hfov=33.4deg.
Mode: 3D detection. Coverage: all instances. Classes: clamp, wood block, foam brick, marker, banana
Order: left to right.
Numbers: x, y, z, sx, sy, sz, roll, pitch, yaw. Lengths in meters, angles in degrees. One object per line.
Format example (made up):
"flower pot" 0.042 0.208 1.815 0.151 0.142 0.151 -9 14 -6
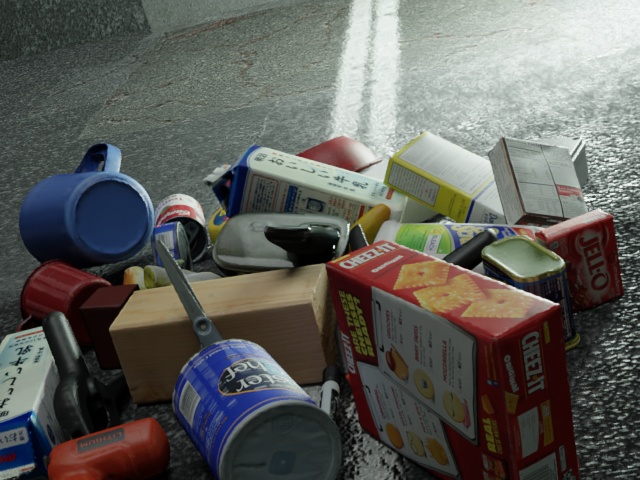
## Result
"clamp" -0.217 0.154 1.032 0.039 0.120 0.171 -39 40 17
"foam brick" -0.219 0.094 1.165 0.051 0.078 0.053 -7 24 20
"wood block" -0.091 0.094 1.071 0.206 0.091 0.090 -9 23 13
"banana" -0.006 0.020 1.217 0.198 0.069 0.037 -18 14 7
"marker" 0.008 0.151 0.964 0.020 0.020 0.121 -10 26 10
"clamp" 0.064 0.059 1.051 0.165 0.036 0.209 8 51 36

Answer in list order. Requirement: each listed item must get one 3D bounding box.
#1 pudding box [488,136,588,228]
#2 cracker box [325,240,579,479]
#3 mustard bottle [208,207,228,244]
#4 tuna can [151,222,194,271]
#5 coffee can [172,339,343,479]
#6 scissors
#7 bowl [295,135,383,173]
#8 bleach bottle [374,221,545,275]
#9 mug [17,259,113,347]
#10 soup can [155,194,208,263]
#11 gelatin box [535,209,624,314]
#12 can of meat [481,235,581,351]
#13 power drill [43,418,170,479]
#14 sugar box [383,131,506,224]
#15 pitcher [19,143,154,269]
"pudding box" 0.243 -0.058 1.187 0.090 0.039 0.113 6 52 -20
"cracker box" 0.102 0.104 0.840 0.072 0.164 0.214 -23 24 -26
"mustard bottle" -0.091 -0.012 1.364 0.096 0.058 0.192 -17 22 -11
"tuna can" -0.179 0.021 1.302 0.034 0.086 0.086 -11 23 2
"coffee can" -0.056 0.155 0.892 0.102 0.103 0.140 -21 23 -17
"scissors" -0.118 0.101 0.998 0.096 0.202 0.016 -43 -9 -13
"bowl" 0.001 -0.098 1.440 0.162 0.055 0.162 -25 1 0
"bleach bottle" 0.183 0.017 1.128 0.251 0.068 0.102 -3 28 19
"mug" -0.294 0.081 1.229 0.082 0.093 0.117 15 40 41
"soup can" -0.185 -0.015 1.415 0.068 0.068 0.102 -16 22 -4
"gelatin box" 0.252 0.023 1.036 0.073 0.089 0.030 -19 23 -12
"can of meat" 0.196 0.052 1.010 0.057 0.084 0.102 -19 23 -13
"power drill" -0.156 0.219 0.860 0.184 0.057 0.188 -16 22 -3
"sugar box" 0.173 -0.060 1.246 0.176 0.048 0.093 32 42 20
"pitcher" -0.289 -0.035 1.343 0.144 0.149 0.243 -27 10 -23
